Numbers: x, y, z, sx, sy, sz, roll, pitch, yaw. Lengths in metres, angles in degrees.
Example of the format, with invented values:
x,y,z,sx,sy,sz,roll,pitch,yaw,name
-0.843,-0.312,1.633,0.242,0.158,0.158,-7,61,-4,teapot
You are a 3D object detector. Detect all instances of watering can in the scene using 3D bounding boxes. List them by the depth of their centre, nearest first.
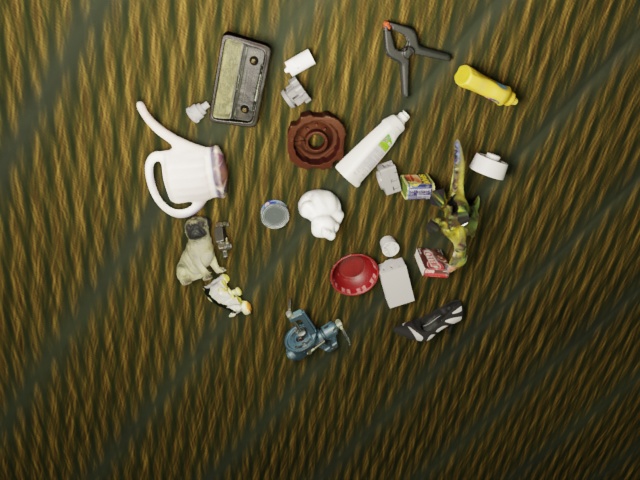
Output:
x,y,z,sx,sy,sz,roll,pitch,yaw,name
-0.374,-0.218,1.420,0.224,0.106,0.340,-7,119,-6,watering can

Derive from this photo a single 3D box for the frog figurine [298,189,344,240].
x,y,z,sx,sy,sz,roll,pitch,yaw,name
0.005,-0.077,1.521,0.136,0.162,0.121,24,111,-20,frog figurine

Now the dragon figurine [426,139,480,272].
x,y,z,sx,sy,sz,roll,pitch,yaw,name
0.432,-0.093,1.574,0.122,0.243,0.408,13,99,31,dragon figurine
